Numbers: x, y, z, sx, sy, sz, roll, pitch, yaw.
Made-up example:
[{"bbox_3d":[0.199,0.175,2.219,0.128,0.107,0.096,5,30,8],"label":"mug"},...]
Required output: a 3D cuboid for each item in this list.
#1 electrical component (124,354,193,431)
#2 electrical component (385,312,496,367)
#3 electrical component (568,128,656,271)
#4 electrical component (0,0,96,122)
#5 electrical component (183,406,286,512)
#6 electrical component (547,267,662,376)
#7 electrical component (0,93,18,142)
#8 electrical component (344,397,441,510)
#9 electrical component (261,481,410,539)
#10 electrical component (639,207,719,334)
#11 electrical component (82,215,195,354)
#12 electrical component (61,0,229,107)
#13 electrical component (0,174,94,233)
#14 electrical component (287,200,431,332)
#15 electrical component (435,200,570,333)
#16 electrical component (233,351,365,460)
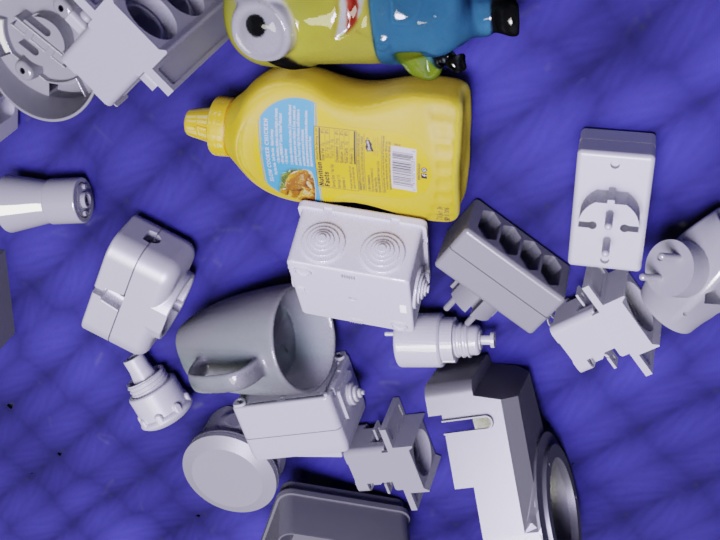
[{"bbox_3d":[-0.170,0.096,0.876,0.048,0.048,0.062,-22,105,26],"label":"electrical component"},{"bbox_3d":[0.059,0.051,0.783,0.078,0.040,0.040,-1,120,17],"label":"electrical component"},{"bbox_3d":[0.158,-0.036,0.681,0.047,0.075,0.083,6,122,13],"label":"electrical component"},{"bbox_3d":[-0.207,-0.156,0.721,0.099,0.064,0.099,7,122,12],"label":"electrical component"},{"bbox_3d":[-0.101,0.155,0.887,0.080,0.051,0.080,7,122,12],"label":"electrical component"},{"bbox_3d":[0.168,0.036,0.742,0.064,0.042,0.081,-29,108,30],"label":"electrical component"},{"bbox_3d":[-0.298,-0.123,0.776,0.089,0.050,0.055,17,123,6],"label":"electrical component"},{"bbox_3d":[0.024,0.146,0.851,0.064,0.042,0.081,-10,116,23],"label":"electrical component"},{"bbox_3d":[-0.020,0.225,0.884,0.113,0.057,0.078,12,125,-12],"label":"electrical component"},{"bbox_3d":[0.211,0.000,0.692,0.079,0.043,0.077,4,135,-38],"label":"electrical component"},{"bbox_3d":[-0.165,0.014,0.819,0.059,0.053,0.095,27,124,-1],"label":"electrical component"},{"bbox_3d":[-0.128,-0.154,0.666,0.078,0.121,0.063,46,124,-13],"label":"electrical component"},{"bbox_3d":[-0.235,-0.051,0.808,0.065,0.044,0.044,-2,120,12],"label":"electrical component"},{"bbox_3d":[0.000,0.000,0.742,0.100,0.048,0.099,10,155,10],"label":"electrical component"},{"bbox_3d":[0.088,0.009,0.746,0.083,0.047,0.075,35,123,-6],"label":"electrical component"},{"bbox_3d":[-0.039,0.108,0.834,0.096,0.061,0.061,-9,116,20],"label":"electrical component"}]
